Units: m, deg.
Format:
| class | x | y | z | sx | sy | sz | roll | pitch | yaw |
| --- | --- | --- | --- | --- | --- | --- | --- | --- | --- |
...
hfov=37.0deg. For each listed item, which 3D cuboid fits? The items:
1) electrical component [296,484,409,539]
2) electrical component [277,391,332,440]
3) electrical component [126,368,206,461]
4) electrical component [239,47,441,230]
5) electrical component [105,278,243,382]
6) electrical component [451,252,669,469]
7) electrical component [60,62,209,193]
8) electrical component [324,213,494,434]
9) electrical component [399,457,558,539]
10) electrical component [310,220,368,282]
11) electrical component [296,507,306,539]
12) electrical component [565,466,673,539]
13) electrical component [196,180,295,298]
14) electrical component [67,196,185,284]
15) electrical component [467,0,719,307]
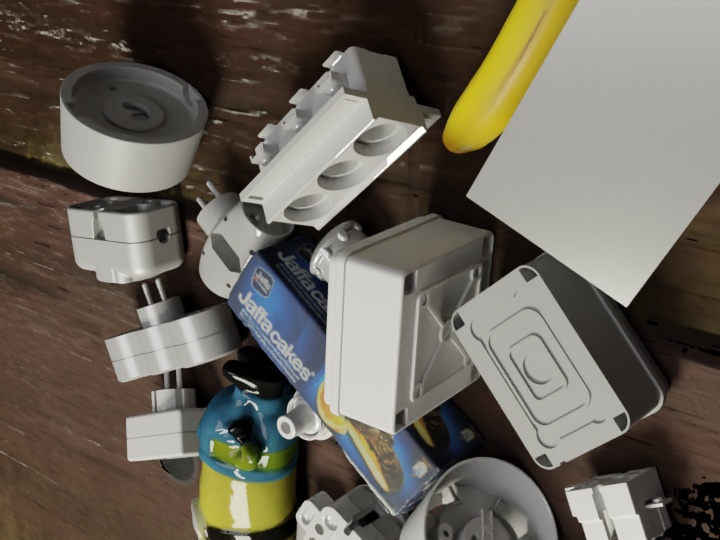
| class | x | y | z | sx | sy | sz | roll | pitch | yaw |
| --- | --- | --- | --- | --- | --- | --- | --- | --- | --- |
| electrical component | 0.000 | 0.192 | 0.793 | 0.078 | 0.057 | 0.058 | 45 | 128 | 20 |
| electrical component | -0.034 | 0.104 | 0.788 | 0.048 | 0.062 | 0.048 | 15 | 114 | 36 |
| electrical component | -0.156 | 0.120 | 0.908 | 0.083 | 0.047 | 0.075 | -15 | 76 | 46 |
| electrical component | -0.018 | -0.086 | 0.708 | 0.121 | 0.079 | 0.063 | -40 | 56 | 41 |
| electrical component | -0.160 | 0.043 | 0.881 | 0.138 | 0.052 | 0.073 | -16 | 94 | 42 |
| electrical component | 0.120 | 0.050 | 0.643 | 0.078 | 0.057 | 0.113 | -39 | 78 | 41 |
| electrical component | -0.173 | -0.102 | 0.810 | 0.108 | 0.108 | 0.060 | 40 | 132 | 24 |
| electrical component | 0.032 | 0.031 | 0.677 | 0.056 | 0.109 | 0.108 | 17 | 115 | 33 |
| electrical component | 0.076 | 0.180 | 0.699 | 0.099 | 0.099 | 0.064 | 52 | 137 | 15 |
| electrical component | 0.000 | 0.000 | 0.737 | 0.062 | 0.048 | 0.048 | 41 | 127 | 15 |
| electrical component | -0.032 | 0.208 | 0.838 | 0.040 | 0.040 | 0.046 | 11 | 106 | 38 |
| electrical component | 0.160 | 0.154 | 0.652 | 0.066 | 0.048 | 0.055 | -21 | 83 | 43 |
| electrical component | -0.096 | -0.032 | 0.807 | 0.079 | 0.043 | 0.077 | 51 | 130 | 15 |
| electrical component | -0.192 | -0.025 | 0.884 | 0.095 | 0.054 | 0.059 | 7 | 109 | 39 |
| electrical component | 0.150 | -0.089 | 0.553 | 0.105 | 0.060 | 0.186 | 36 | 126 | 11 |
